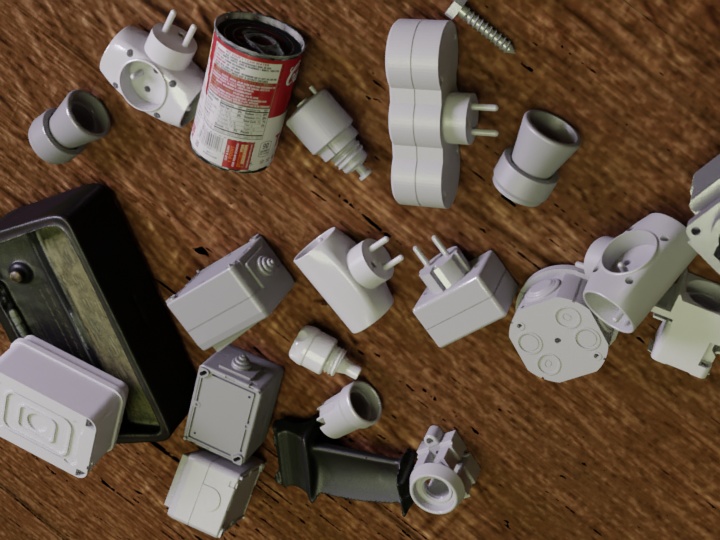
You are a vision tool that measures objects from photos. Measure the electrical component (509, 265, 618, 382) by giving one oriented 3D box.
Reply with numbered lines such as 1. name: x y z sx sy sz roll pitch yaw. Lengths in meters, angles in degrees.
1. electrical component: 0.154 0.041 0.813 0.080 0.051 0.080 10 120 17

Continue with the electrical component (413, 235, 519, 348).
1. electrical component: 0.071 0.008 0.831 0.066 0.047 0.076 -30 103 32

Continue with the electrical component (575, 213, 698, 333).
1. electrical component: 0.187 -0.003 0.768 0.044 0.077 0.079 51 165 -32

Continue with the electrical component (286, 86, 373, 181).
1. electrical component: -0.021 -0.100 0.813 0.040 0.040 0.078 -37 99 33

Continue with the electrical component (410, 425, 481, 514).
1. electrical component: 0.071 0.175 0.918 0.048 0.055 0.066 -25 106 31

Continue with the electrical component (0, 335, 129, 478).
1. electrical component: -0.266 0.117 0.937 0.113 0.057 0.078 26 126 7

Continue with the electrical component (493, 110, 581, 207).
1. electrical component: 0.124 -0.079 0.763 0.045 0.045 0.055 30 125 4

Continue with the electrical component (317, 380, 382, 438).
1. electrical component: -0.010 0.122 0.933 0.046 0.040 0.040 -33 102 38

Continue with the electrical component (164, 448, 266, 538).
1. electrical component: -0.133 0.198 0.996 0.061 0.096 0.061 21 94 10

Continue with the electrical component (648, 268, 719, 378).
1. electrical component: 0.244 0.040 0.782 0.081 0.042 0.063 23 124 10

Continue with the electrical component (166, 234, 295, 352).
1. electrical component: -0.101 0.019 0.899 0.096 0.061 0.061 -28 104 32

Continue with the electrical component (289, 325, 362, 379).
1. electrical component: -0.028 0.074 0.915 0.061 0.035 0.035 28 124 3

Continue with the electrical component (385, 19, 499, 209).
1. electrical component: 0.063 -0.109 0.767 0.074 0.052 0.138 7 120 19

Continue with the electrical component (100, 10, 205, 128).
1. electrical component: -0.150 -0.162 0.829 0.077 0.044 0.079 36 125 1

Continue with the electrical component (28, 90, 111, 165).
1. electrical component: -0.241 -0.117 0.891 0.055 0.045 0.045 -27 105 32

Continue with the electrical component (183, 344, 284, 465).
1. electrical component: -0.109 0.112 0.958 0.062 0.061 0.096 22 115 13

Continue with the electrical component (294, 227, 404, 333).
1. electrical component: 0.000 0.000 0.857 0.079 0.044 0.077 -33 102 33
